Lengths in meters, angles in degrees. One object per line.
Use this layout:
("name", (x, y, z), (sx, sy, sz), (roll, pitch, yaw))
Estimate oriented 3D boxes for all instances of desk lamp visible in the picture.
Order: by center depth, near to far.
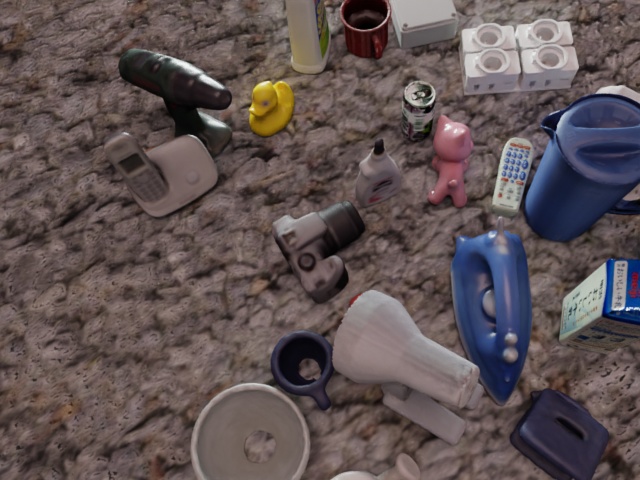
("desk lamp", (0.126, 0.171, 0.766), (0.203, 0.214, 0.118), (28, 74, 15))

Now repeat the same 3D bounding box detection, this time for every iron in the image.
("iron", (0.259, 0.099, 0.820), (0.118, 0.141, 0.258), (-3, 69, 5))

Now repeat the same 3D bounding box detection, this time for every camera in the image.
("camera", (0.008, 0.003, 0.903), (0.137, 0.101, 0.143), (-31, 69, -6))

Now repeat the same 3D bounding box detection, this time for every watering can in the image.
("watering can", (0.048, 0.337, 0.720), (0.100, 0.194, 0.173), (27, 74, 15))

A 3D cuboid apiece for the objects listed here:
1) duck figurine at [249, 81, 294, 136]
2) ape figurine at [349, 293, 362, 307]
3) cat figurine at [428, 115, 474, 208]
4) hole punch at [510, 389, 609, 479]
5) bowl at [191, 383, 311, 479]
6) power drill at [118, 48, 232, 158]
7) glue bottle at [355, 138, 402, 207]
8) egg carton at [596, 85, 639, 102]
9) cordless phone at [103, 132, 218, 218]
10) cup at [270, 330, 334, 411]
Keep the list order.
("duck figurine", (-0.091, -0.248, 1.018), (0.077, 0.086, 0.105), (28, 74, 15))
("ape figurine", (0.080, 0.110, 0.860), (0.076, 0.092, 0.077), (-16, 68, 0))
("cat figurine", (0.214, -0.132, 0.926), (0.067, 0.118, 0.128), (3, 69, 7))
("hole punch", (0.326, 0.262, 0.777), (0.108, 0.091, 0.101), (36, 76, 17))
("bowl", (-0.094, 0.293, 0.816), (0.167, 0.075, 0.167), (-2, 69, 5))
("power drill", (-0.220, -0.227, 0.957), (0.229, 0.208, 0.076), (28, 74, 15))
("glue bottle", (0.091, -0.111, 0.900), (0.078, 0.173, 0.037), (-28, 69, -5))
("egg carton", (0.505, -0.185, 0.943), (0.150, 0.069, 0.107), (36, 76, 17))
("cordless phone", (-0.259, -0.128, 0.935), (0.147, 0.185, 0.094), (-34, 69, -7))
("cup", (-0.013, 0.196, 0.834), (0.092, 0.095, 0.117), (-29, 69, -6))
